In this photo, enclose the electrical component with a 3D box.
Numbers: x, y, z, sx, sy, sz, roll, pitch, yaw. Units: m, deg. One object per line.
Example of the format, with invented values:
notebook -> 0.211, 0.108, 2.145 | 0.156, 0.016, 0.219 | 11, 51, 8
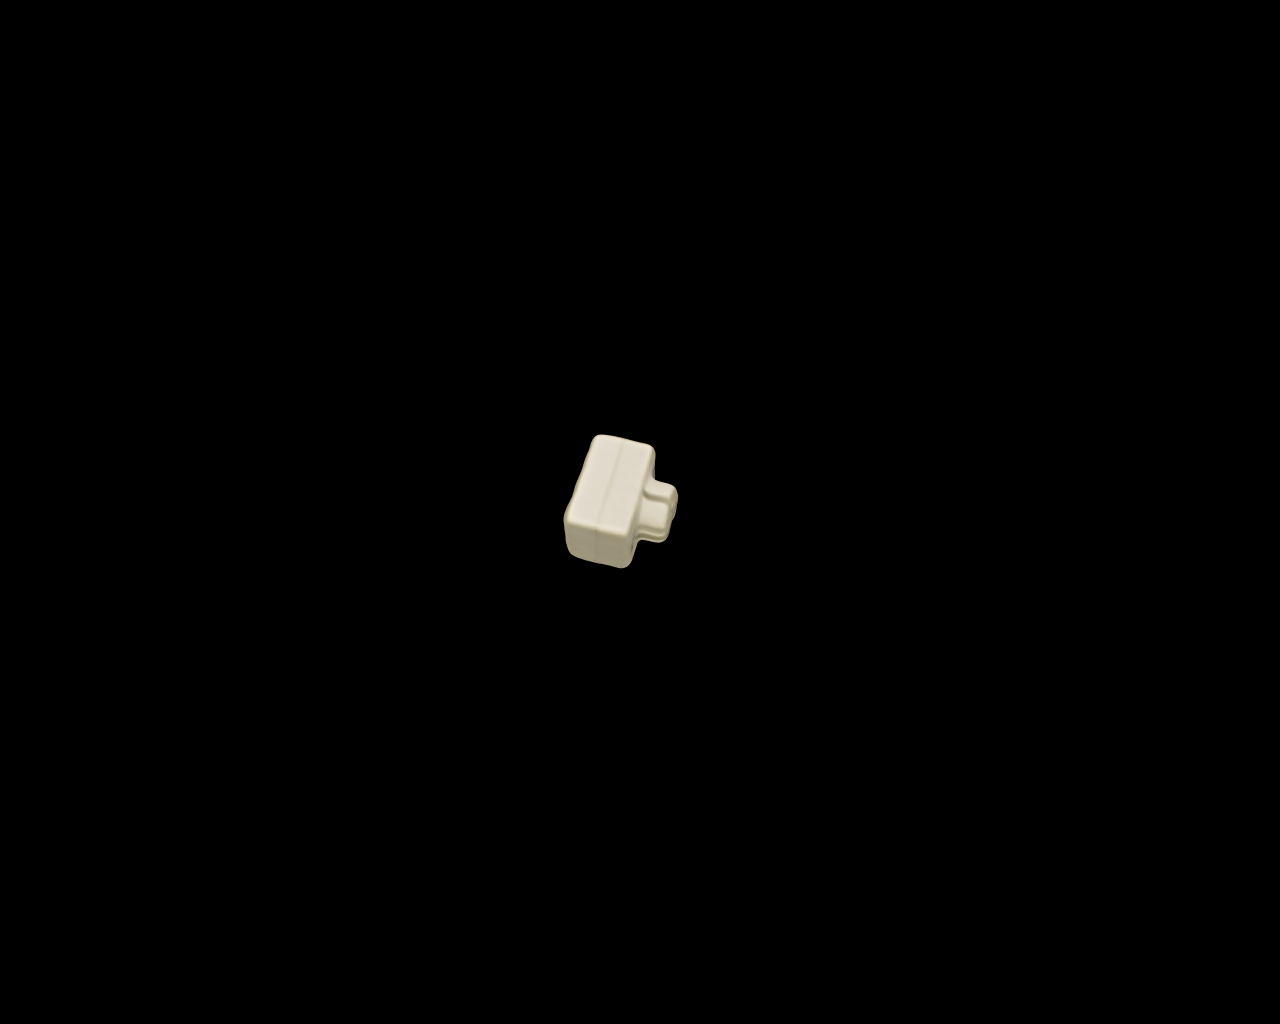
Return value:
electrical component -> 0.001, -0.003, 0.650 | 0.077, 0.066, 0.047 | 13, -28, 7
